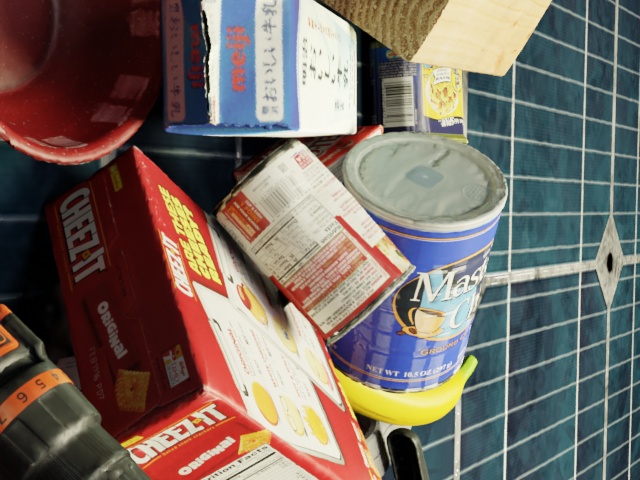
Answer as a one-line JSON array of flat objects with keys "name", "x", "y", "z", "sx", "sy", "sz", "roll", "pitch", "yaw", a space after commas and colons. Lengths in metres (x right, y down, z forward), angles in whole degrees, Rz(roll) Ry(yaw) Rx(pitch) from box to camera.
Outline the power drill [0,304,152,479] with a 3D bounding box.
[{"name": "power drill", "x": -0.170, "y": 0.092, "z": 0.398, "sx": 0.187, "sy": 0.184, "sz": 0.057, "roll": -34, "pitch": 159, "yaw": -52}]

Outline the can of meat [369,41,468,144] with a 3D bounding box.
[{"name": "can of meat", "x": 0.081, "y": -0.121, "z": 0.886, "sx": 0.101, "sy": 0.058, "sz": 0.084, "roll": -8, "pitch": 96, "yaw": -59}]

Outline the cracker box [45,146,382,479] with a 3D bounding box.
[{"name": "cracker box", "x": -0.053, "y": 0.073, "z": 0.595, "sx": 0.213, "sy": 0.072, "sz": 0.164, "roll": 46, "pitch": 15, "yaw": -49}]

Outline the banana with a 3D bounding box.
[{"name": "banana", "x": 0.035, "y": 0.096, "z": 0.785, "sx": 0.197, "sy": 0.037, "sz": 0.069, "roll": 22, "pitch": 56, "yaw": -31}]

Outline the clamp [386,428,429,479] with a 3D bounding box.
[{"name": "clamp", "x": 0.077, "y": 0.216, "z": 0.818, "sx": 0.171, "sy": 0.039, "sz": 0.120, "roll": 40, "pitch": 65, "yaw": -56}]

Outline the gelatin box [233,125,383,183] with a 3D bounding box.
[{"name": "gelatin box", "x": -0.005, "y": -0.052, "z": 0.733, "sx": 0.089, "sy": 0.073, "sz": 0.030, "roll": -40, "pitch": 123, "yaw": -50}]

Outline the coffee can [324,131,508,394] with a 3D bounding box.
[{"name": "coffee can", "x": 0.057, "y": 0.015, "z": 0.698, "sx": 0.102, "sy": 0.103, "sz": 0.140, "roll": -46, "pitch": 152, "yaw": -47}]

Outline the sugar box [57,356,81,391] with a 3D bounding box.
[{"name": "sugar box", "x": -0.126, "y": 0.151, "z": 0.541, "sx": 0.093, "sy": 0.048, "sz": 0.176, "roll": 57, "pitch": 37, "yaw": -34}]

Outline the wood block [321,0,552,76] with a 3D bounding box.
[{"name": "wood block", "x": 0.090, "y": -0.182, "z": 0.761, "sx": 0.090, "sy": 0.091, "sz": 0.205, "roll": -59, "pitch": 161, "yaw": 19}]

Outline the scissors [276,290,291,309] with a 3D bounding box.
[{"name": "scissors", "x": -0.012, "y": -0.002, "z": 0.718, "sx": 0.201, "sy": 0.016, "sz": 0.096, "roll": 17, "pitch": 63, "yaw": -79}]

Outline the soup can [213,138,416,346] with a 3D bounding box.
[{"name": "soup can", "x": -0.004, "y": 0.001, "z": 0.613, "sx": 0.102, "sy": 0.069, "sz": 0.068, "roll": 48, "pitch": 40, "yaw": 1}]

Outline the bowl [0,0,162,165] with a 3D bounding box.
[{"name": "bowl", "x": -0.142, "y": -0.118, "z": 0.522, "sx": 0.161, "sy": 0.055, "sz": 0.162, "roll": -6, "pitch": 97, "yaw": -58}]
